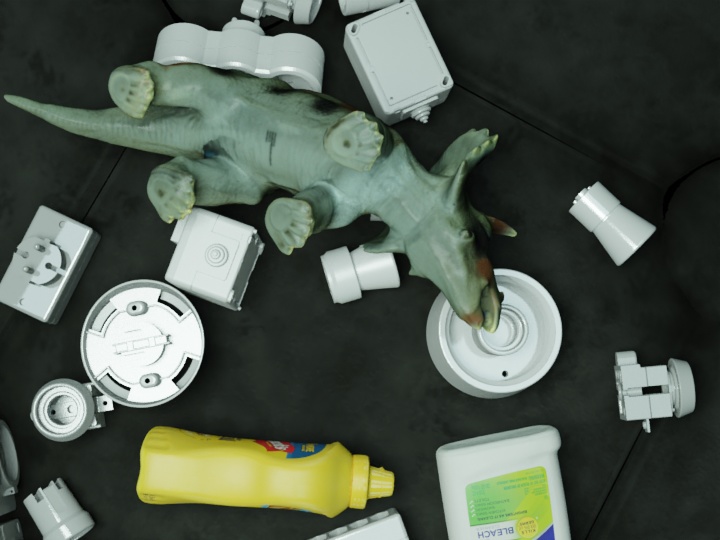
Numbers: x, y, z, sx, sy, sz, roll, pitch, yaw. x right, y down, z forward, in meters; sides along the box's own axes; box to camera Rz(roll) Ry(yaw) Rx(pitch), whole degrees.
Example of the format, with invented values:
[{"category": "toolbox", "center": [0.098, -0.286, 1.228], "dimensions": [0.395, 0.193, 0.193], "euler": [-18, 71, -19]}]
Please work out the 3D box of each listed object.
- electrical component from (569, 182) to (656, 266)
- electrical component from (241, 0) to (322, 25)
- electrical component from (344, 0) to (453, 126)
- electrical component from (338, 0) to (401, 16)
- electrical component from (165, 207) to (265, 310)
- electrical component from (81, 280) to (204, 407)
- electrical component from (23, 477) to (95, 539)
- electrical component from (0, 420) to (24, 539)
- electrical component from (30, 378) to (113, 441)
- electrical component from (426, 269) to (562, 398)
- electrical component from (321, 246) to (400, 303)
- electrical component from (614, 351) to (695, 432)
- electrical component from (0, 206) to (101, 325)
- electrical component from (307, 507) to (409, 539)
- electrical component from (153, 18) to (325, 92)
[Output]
[{"category": "electrical component", "center": [0.206, -0.041, 0.891], "dimensions": [0.044, 0.044, 0.065], "euler": [-44, 83, -6]}, {"category": "electrical component", "center": [-0.061, -0.234, 0.897], "dimensions": [0.055, 0.048, 0.066], "euler": [20, 76, 4]}, {"category": "electrical component", "center": [0.033, -0.162, 0.885], "dimensions": [0.062, 0.061, 0.096], "euler": [-24, 86, -5]}, {"category": "electrical component", "center": [0.006, -0.243, 0.898], "dimensions": [0.047, 0.055, 0.055], "euler": [-9, 84, -7]}, {"category": "electrical component", "center": [-0.117, -0.010, 0.845], "dimensions": [0.061, 0.096, 0.061], "euler": [20, 83, 2]}, {"category": "electrical component", "center": [-0.170, 0.059, 0.852], "dimensions": [0.099, 0.064, 0.099], "euler": [0, 84, -2]}, {"category": "electrical component", "center": [-0.238, 0.193, 0.847], "dimensions": [0.040, 0.040, 0.046], "euler": [-35, 81, -5]}, {"category": "electrical component", "center": [-0.293, 0.195, 0.811], "dimensions": [0.060, 0.105, 0.186], "euler": [-14, 85, -4]}, {"category": "electrical component", "center": [-0.230, 0.110, 0.848], "dimensions": [0.066, 0.055, 0.048], "euler": [-10, 84, -3]}, {"category": "electrical component", "center": [0.110, 0.049, 0.866], "dimensions": [0.108, 0.060, 0.108], "euler": [0, 84, -2]}, {"category": "electrical component", "center": [0.000, 0.000, 0.875], "dimensions": [0.055, 0.045, 0.045], "euler": [-17, 85, -4]}, {"category": "electrical component", "center": [0.240, 0.097, 0.875], "dimensions": [0.055, 0.048, 0.066], "euler": [-6, 84, 5]}, {"category": "electrical component", "center": [-0.251, -0.005, 0.850], "dimensions": [0.047, 0.075, 0.083], "euler": [25, 83, 0]}, {"category": "electrical component", "center": [0.004, 0.239, 0.848], "dimensions": [0.083, 0.047, 0.075], "euler": [-20, 85, -4]}, {"category": "electrical component", "center": [-0.098, -0.180, 0.889], "dimensions": [0.138, 0.052, 0.073], "euler": [5, 58, -2]}]
